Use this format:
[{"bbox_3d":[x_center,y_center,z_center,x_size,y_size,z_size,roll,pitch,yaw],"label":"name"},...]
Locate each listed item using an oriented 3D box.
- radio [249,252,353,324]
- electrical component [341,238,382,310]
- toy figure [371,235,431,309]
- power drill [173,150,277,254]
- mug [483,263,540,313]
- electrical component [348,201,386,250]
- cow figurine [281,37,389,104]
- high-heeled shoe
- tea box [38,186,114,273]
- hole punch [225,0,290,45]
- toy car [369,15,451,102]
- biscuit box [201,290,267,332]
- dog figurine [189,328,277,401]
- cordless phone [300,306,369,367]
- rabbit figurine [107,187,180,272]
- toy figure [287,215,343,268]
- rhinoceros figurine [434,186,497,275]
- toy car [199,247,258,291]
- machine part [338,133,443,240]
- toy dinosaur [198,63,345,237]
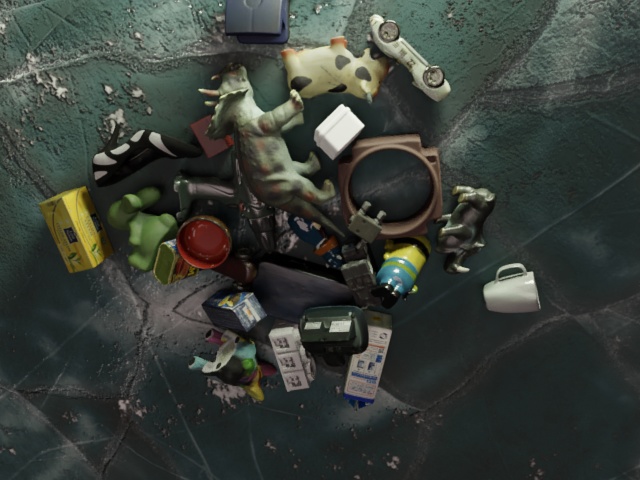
[{"bbox_3d":[-0.039,0.116,1.196,0.230,0.073,0.131,15,111,1],"label":"radio"},{"bbox_3d":[0.087,0.064,1.134,0.058,0.115,0.134,-19,107,13],"label":"electrical component"},{"bbox_3d":[0.169,0.057,1.092,0.089,0.180,0.082,-6,123,33],"label":"toy figure"},{"bbox_3d":[-0.200,-0.076,1.143,0.207,0.086,0.231,1,109,12],"label":"power drill"},{"bbox_3d":[0.397,0.105,1.125,0.107,0.081,0.109,-14,114,22],"label":"mug"},{"bbox_3d":[0.087,-0.026,1.059,0.063,0.021,0.094,31,113,-4],"label":"electrical component"},{"bbox_3d":[0.034,-0.313,1.018,0.195,0.085,0.127,-8,103,9],"label":"cow figurine"},{"bbox_3d":[-0.368,-0.157,1.123,0.249,0.086,0.145,17,94,20],"label":"high-heeled shoe"},{"bbox_3d":[-0.541,-0.023,1.201,0.068,0.098,0.169,-14,109,13],"label":"tea box"},{"bbox_3d":[-0.116,-0.425,0.997,0.142,0.092,0.115,4,107,11],"label":"hole punch"},{"bbox_3d":[0.164,-0.336,0.995,0.201,0.073,0.056,42,110,-8],"label":"toy car"},{"bbox_3d":[-0.193,0.152,1.172,0.203,0.059,0.062,-6,118,58],"label":"biscuit box"},{"bbox_3d":[-0.171,0.292,1.223,0.192,0.108,0.219,-2,146,45],"label":"dog figurine"},{"bbox_3d":[0.044,0.225,1.153,0.147,0.089,0.184,-6,136,21],"label":"cordless phone"},{"bbox_3d":[-0.397,-0.036,1.165,0.170,0.121,0.159,31,126,14],"label":"rabbit figurine"},{"bbox_3d":[-0.002,-0.003,1.152,0.154,0.064,0.058,45,77,-13],"label":"toy figure"},{"bbox_3d":[0.294,-0.020,1.102,0.112,0.073,0.190,16,110,-10],"label":"rhinoceros figurine"},{"bbox_3d":[-0.219,0.042,1.182,0.202,0.053,0.089,18,116,31],"label":"toy car"},{"bbox_3d":[0.142,-0.105,1.079,0.201,0.087,0.201,-4,108,10],"label":"machine part"},{"bbox_3d":[-0.094,-0.151,1.044,0.192,0.131,0.404,-21,105,0],"label":"toy dinosaur"}]
